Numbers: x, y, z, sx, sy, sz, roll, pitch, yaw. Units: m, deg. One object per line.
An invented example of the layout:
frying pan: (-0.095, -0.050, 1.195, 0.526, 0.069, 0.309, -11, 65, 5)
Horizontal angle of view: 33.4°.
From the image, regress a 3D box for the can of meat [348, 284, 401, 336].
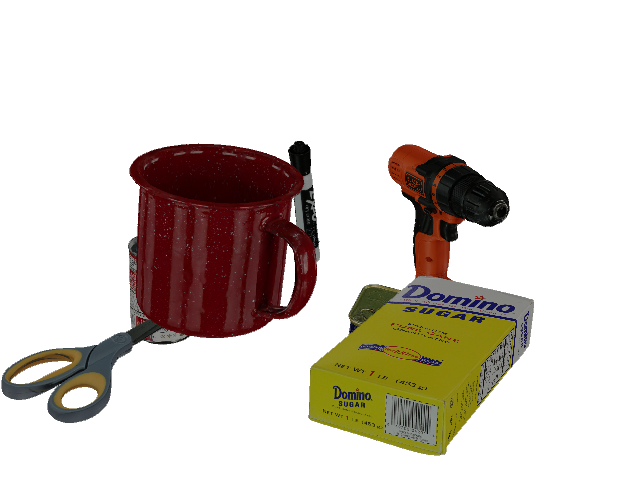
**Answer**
can of meat: (0.064, 0.113, 1.259, 0.057, 0.084, 0.102, 14, 26, 11)

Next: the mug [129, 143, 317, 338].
mug: (-0.049, 0.004, 0.579, 0.117, 0.081, 0.093, 22, 28, 31)

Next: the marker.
marker: (-0.014, -0.033, 0.928, 0.020, 0.121, 0.020, -3, 36, 2)

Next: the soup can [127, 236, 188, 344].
soup can: (-0.167, 0.050, 1.126, 0.068, 0.102, 0.068, 2, 24, -1)

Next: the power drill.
power drill: (0.137, 0.004, 1.111, 0.057, 0.188, 0.185, -14, 26, -21)

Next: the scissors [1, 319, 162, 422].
scissors: (-0.166, 0.100, 0.900, 0.201, 0.016, 0.096, -17, 38, -34)

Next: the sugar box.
sugar box: (0.073, 0.077, 0.720, 0.093, 0.048, 0.176, 12, 26, 25)
